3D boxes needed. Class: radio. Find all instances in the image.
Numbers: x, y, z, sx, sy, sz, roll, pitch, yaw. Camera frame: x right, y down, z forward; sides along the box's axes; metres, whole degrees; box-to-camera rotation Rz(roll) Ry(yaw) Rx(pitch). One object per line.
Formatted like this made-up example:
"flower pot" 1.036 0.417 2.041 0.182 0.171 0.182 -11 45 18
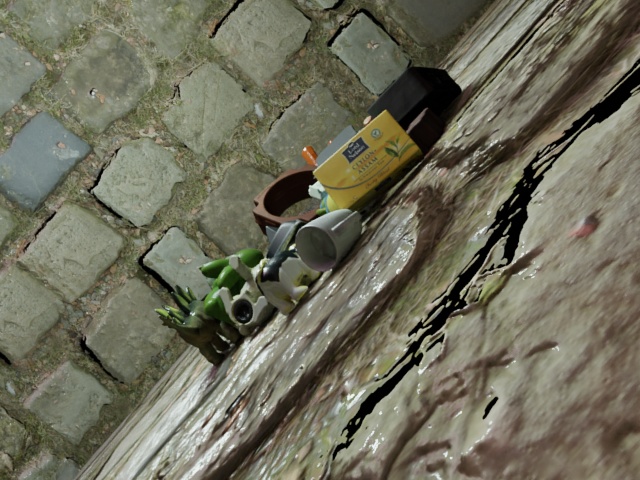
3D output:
"radio" 0.209 -0.298 1.147 0.131 0.073 0.229 -44 -10 33

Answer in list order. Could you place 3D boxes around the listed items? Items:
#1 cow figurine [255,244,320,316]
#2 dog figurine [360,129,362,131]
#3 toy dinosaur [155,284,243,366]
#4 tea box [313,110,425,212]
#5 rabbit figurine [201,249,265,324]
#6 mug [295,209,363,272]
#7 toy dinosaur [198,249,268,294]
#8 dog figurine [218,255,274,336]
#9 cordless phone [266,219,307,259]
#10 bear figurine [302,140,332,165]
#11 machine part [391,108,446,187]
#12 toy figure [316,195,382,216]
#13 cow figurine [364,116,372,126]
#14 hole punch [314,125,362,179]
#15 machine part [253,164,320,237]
"cow figurine" -0.052 0.049 0.958 0.068 0.098 0.167 -53 2 36
"dog figurine" 0.104 -0.221 1.624 0.219 0.108 0.191 -53 8 1
"toy dinosaur" -0.285 0.197 1.254 0.105 0.198 0.471 -52 4 -9
"tea box" 0.086 -0.130 0.940 0.169 0.098 0.068 -41 -17 12
"rabbit figurine" -0.197 0.091 1.215 0.159 0.121 0.170 22 -86 -54
"mug" 0.027 -0.014 0.871 0.107 0.081 0.109 -38 -8 -49
"toy dinosaur" -0.206 0.131 1.402 0.131 0.192 0.405 -22 4 -28
"dog figurine" -0.109 0.110 1.153 0.190 0.121 0.172 9 -78 -63
"cordless phone" -0.002 -0.003 1.068 0.184 0.089 0.146 -20 -22 20
"bear figurine" 0.018 -0.177 1.566 0.120 0.132 0.195 -18 -25 -12
"machine part" 0.167 -0.180 1.048 0.179 0.056 0.179 -47 5 5
"toy figure" 0.047 -0.073 1.067 0.082 0.089 0.180 -57 11 -24
"cow figurine" 0.160 -0.235 1.235 0.085 0.127 0.195 -23 36 34
"hole punch" 0.059 -0.161 1.101 0.142 0.092 0.116 -40 18 14
"machine part" -0.036 -0.078 1.246 0.201 0.087 0.201 21 56 40
